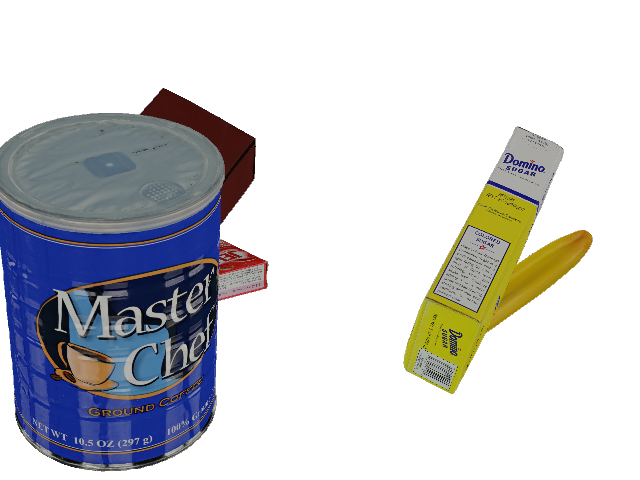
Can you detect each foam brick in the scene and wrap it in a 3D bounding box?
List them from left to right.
[{"bbox_3d":[-0.089,-0.055,0.725,0.078,0.051,0.053,29,-27,11],"label":"foam brick"}]

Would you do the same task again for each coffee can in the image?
[{"bbox_3d":[-0.099,0.024,0.512,0.103,0.140,0.103,4,32,-2],"label":"coffee can"}]

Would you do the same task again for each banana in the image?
[{"bbox_3d":[0.172,0.056,1.012,0.198,0.037,0.069,-35,-2,0],"label":"banana"}]

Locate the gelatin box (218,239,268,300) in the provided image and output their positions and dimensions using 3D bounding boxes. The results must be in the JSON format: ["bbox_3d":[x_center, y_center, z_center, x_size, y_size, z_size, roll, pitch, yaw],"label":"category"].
[{"bbox_3d":[-0.104,0.029,0.980,0.089,0.030,0.073,-14,26,-38],"label":"gelatin box"}]

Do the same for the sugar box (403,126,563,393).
[{"bbox_3d":[0.116,0.012,0.748,0.048,0.176,0.093,26,-35,12],"label":"sugar box"}]
